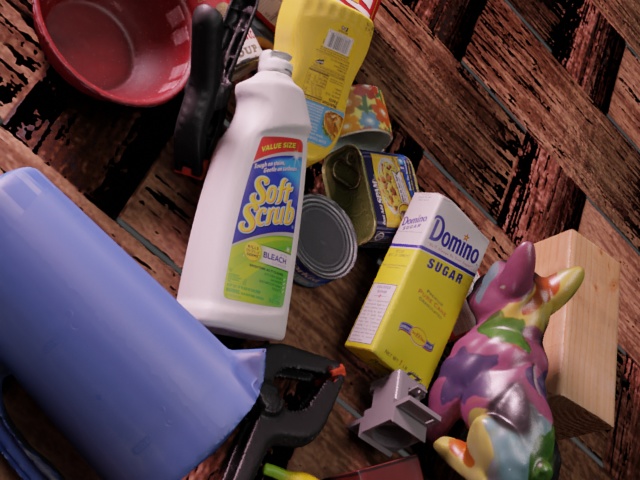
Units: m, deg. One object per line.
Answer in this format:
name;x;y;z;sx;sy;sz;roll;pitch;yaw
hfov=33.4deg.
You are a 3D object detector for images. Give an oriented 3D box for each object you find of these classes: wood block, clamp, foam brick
wood block;0.266;0.105;1.177;0.090;0.091;0.206;32;53;-28
clamp;-0.093;-0.139;0.930;0.039;0.172;0.120;25;33;11
foam brick;0.050;0.228;0.954;0.078;0.053;0.051;-4;75;-42
clamp;-0.052;0.150;0.904;0.209;0.036;0.164;-5;67;-44

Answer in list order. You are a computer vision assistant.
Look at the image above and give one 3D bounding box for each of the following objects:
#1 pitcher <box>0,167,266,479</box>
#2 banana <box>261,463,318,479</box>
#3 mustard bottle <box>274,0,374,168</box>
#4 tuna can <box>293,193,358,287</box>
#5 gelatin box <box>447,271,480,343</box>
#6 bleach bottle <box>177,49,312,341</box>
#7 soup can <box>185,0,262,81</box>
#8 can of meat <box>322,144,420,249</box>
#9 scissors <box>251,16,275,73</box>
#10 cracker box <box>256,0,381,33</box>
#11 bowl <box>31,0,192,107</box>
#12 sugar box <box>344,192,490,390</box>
pitcher;-0.172;0.075;0.763;0.243;0.145;0.149;46;46;-1
banana;0.001;0.281;0.901;0.069;0.037;0.198;-10;73;-14
mustard bottle;-0.017;-0.131;1.010;0.096;0.058;0.191;15;93;-44
tuna can;-0.007;0.001;1.017;0.086;0.034;0.086;19;60;-35
gelatin box;0.140;0.066;1.125;0.089;0.030;0.073;-16;81;-44
bleach bottle;-0.061;-0.044;0.920;0.102;0.068;0.251;16;77;-40
soup can;-0.102;-0.200;0.997;0.068;0.069;0.102;-28;92;-45
can of meat;0.056;-0.041;1.077;0.083;0.058;0.102;3;70;-43
scissors;-0.090;-0.221;1.052;0.201;0.016;0.096;28;49;-31
cracker box;-0.030;-0.297;1.093;0.213;0.072;0.164;41;42;-21
bowl;-0.186;-0.179;0.921;0.161;0.055;0.162;18;60;-36
sugar box;0.098;0.050;1.040;0.093;0.048;0.176;41;68;-37
